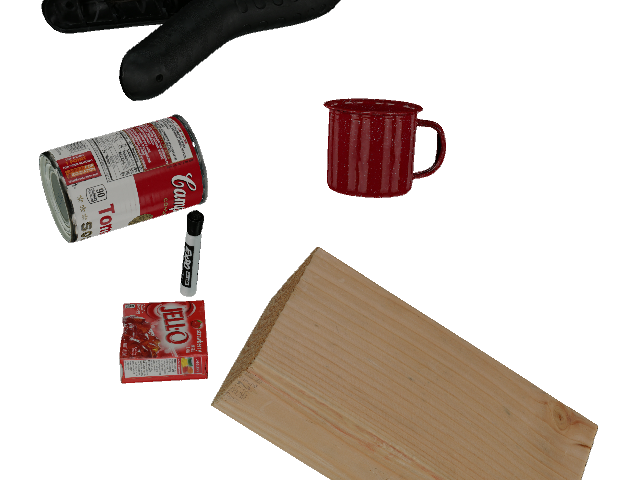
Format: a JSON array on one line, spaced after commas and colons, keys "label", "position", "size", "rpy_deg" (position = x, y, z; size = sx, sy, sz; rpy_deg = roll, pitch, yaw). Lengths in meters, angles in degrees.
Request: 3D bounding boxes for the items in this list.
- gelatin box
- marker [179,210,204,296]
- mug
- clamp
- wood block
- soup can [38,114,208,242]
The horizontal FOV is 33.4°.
[{"label": "gelatin box", "position": [-0.135, 0.085, 0.921], "size": [0.073, 0.030, 0.089], "rpy_deg": [-2, 29, -6]}, {"label": "marker", "position": [-0.144, 0.014, 1.197], "size": [0.020, 0.121, 0.020], "rpy_deg": [7, 41, -6]}, {"label": "mug", "position": [0.060, -0.087, 1.007], "size": [0.117, 0.081, 0.093], "rpy_deg": [2, 15, -2]}, {"label": "clamp", "position": [-0.048, -0.120, 0.545], "size": [0.171, 0.039, 0.120], "rpy_deg": [-20, 44, -13]}, {"label": "wood block", "position": [0.051, 0.107, 0.656], "size": [0.206, 0.090, 0.090], "rpy_deg": [33, -34, -6]}, {"label": "soup can", "position": [-0.140, -0.044, 0.758], "size": [0.102, 0.068, 0.069], "rpy_deg": [-19, 7, -23]}]
